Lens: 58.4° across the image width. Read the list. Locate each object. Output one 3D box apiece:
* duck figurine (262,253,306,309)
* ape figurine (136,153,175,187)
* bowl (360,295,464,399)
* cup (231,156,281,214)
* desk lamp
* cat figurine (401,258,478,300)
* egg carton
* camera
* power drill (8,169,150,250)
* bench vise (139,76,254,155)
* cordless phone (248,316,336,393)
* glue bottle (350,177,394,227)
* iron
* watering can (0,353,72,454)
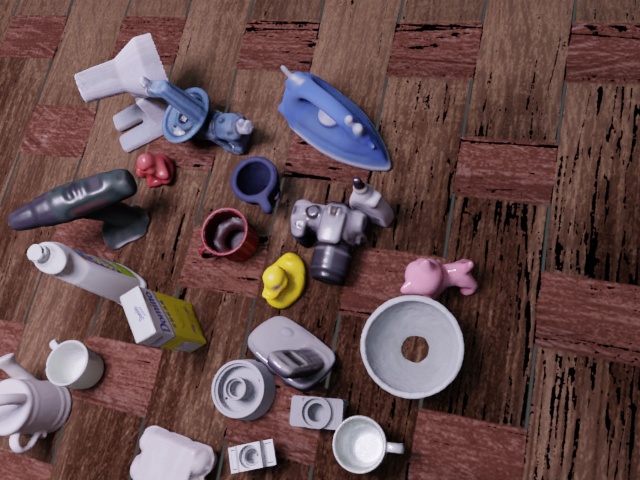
[{"bbox_3d":[-0.072,0.068,1.039,0.077,0.086,0.105,20,80,20],"label":"duck figurine"},{"bbox_3d":[-0.343,-0.149,1.172,0.077,0.092,0.076,33,85,21],"label":"ape figurine"},{"bbox_3d":[0.156,0.179,0.951,0.167,0.075,0.167,-4,73,14],"label":"bowl"},{"bbox_3d":[-0.106,-0.091,1.090,0.091,0.095,0.117,-28,69,6],"label":"cup"},{"bbox_3d":[-0.374,-0.297,1.159,0.203,0.214,0.118,-27,69,6],"label":"desk lamp"},{"bbox_3d":[0.196,0.058,0.953,0.127,0.118,0.067,-13,71,11],"label":"cat figurine"},{"bbox_3d":[-0.256,0.395,1.001,0.150,0.069,0.107,13,78,18],"label":"egg carton"},{"bbox_3d":[0.009,0.004,1.028,0.143,0.101,0.137,10,77,18],"label":"camera"},{"bbox_3d":[-0.438,-0.051,1.106,0.229,0.209,0.075,-27,69,6],"label":"power drill"},{"bbox_3d":[-0.234,-0.255,1.105,0.207,0.220,0.121,-5,73,14],"label":"bench vise"},{"bbox_3d":[-0.063,0.184,0.949,0.147,0.185,0.094,31,84,21],"label":"cordless phone"},{"bbox_3d":[0.081,-0.072,0.992,0.078,0.173,0.037,26,82,21],"label":"glue bottle"},{"bbox_3d":[0.027,-0.231,1.071,0.257,0.142,0.119,40,87,22],"label":"iron"},{"bbox_3d":[-0.561,0.298,1.044,0.101,0.194,0.172,-41,68,1],"label":"watering can"}]
